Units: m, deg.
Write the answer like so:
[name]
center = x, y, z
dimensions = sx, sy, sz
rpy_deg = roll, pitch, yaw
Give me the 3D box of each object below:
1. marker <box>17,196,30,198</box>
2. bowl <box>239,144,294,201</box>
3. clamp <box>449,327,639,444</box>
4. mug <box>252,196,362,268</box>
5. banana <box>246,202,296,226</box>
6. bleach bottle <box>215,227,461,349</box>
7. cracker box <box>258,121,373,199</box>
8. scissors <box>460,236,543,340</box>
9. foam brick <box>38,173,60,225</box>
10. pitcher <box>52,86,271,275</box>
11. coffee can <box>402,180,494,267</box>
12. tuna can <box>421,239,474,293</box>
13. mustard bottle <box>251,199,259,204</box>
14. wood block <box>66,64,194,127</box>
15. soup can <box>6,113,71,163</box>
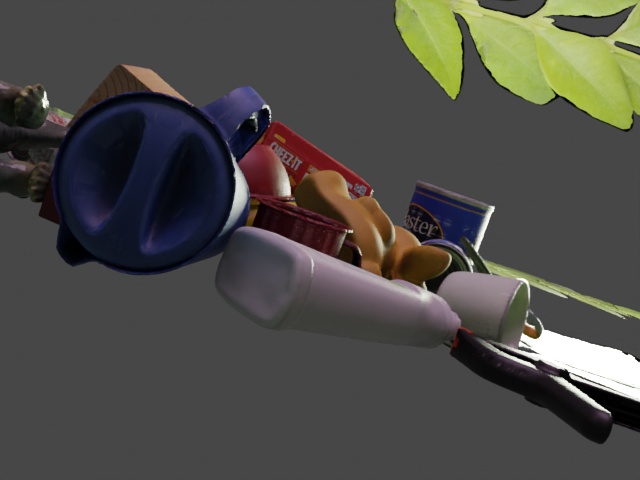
[marker]
center = -0.301, -0.060, 1.065
dimensions = 0.020, 0.020, 0.121
rpy_deg = 17, 6, -23
[bowl]
center = -0.102, -0.080, 1.154
dimensions = 0.162, 0.055, 0.162
rpy_deg = 7, 6, -1
[clamp]
center = 0.200, 0.124, 0.896
dimensions = 0.164, 0.036, 0.210
rpy_deg = 16, 6, -41
[mug]
center = -0.017, 0.017, 0.967
dimensions = 0.117, 0.081, 0.093
rpy_deg = 16, 6, -27
[banana]
center = -0.059, -0.016, 1.123
dimensions = 0.197, 0.037, 0.070
rpy_deg = -3, -13, -26
[bleach bottle]
center = 0.036, 0.054, 0.899
dimensions = 0.250, 0.068, 0.103
rpy_deg = 18, 6, -42
[cracker box]
center = -0.051, -0.077, 1.422
dimensions = 0.164, 0.072, 0.214
rpy_deg = 33, -15, -21
[scissors]
center = 0.200, 0.057, 1.301
dimensions = 0.201, 0.016, 0.096
rpy_deg = 45, -21, -27
[foam brick]
center = -0.211, -0.037, 0.974
dimensions = 0.053, 0.051, 0.078
rpy_deg = 21, 5, 10
[pitcher]
center = -0.113, -0.044, 0.876
dimensions = 0.149, 0.145, 0.243
rpy_deg = 3, -1, 2
[coffee can]
center = 0.148, 0.007, 1.352
dimensions = 0.103, 0.140, 0.103
rpy_deg = 19, 5, -2
[tuna can]
center = 0.133, 0.043, 1.227
dimensions = 0.086, 0.086, 0.033
rpy_deg = 20, 7, 7
[mustard bottle]
center = -0.080, -0.033, 1.360
dimensions = 0.192, 0.058, 0.096
rpy_deg = 22, -15, 22
[wood block]
center = -0.198, -0.131, 1.174
dimensions = 0.091, 0.090, 0.206
rpy_deg = 40, 5, -6
[soup can]
center = -0.328, -0.120, 1.324
dimensions = 0.069, 0.068, 0.102
rpy_deg = 23, 6, 36
